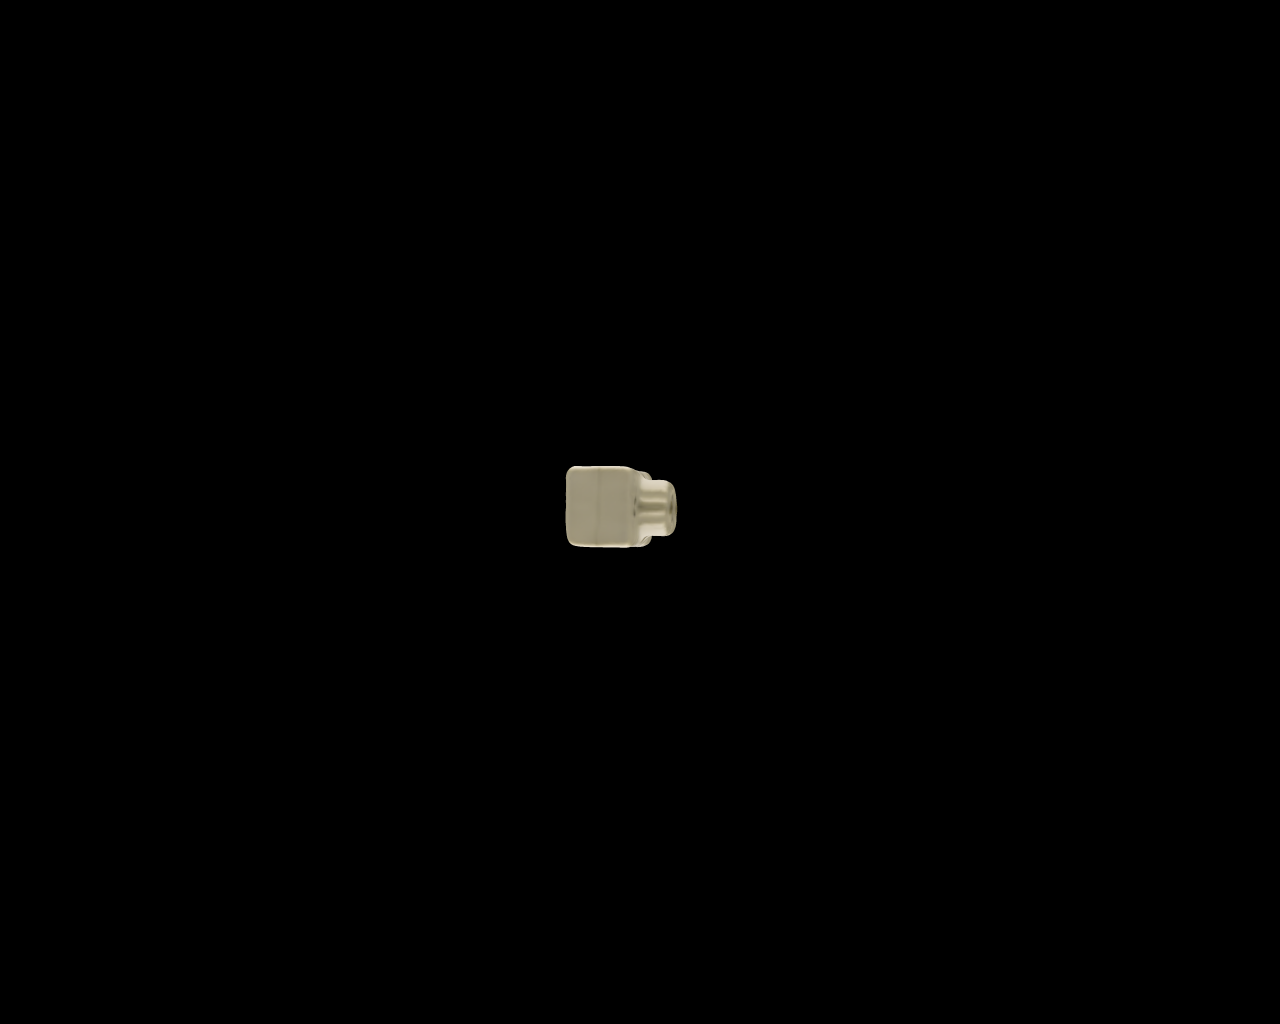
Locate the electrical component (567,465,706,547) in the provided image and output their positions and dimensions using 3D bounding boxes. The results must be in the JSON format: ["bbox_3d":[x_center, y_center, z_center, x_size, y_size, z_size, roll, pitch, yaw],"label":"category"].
[{"bbox_3d":[0.001,-0.003,0.650,0.077,0.047,0.066,0,-2,11],"label":"electrical component"}]
